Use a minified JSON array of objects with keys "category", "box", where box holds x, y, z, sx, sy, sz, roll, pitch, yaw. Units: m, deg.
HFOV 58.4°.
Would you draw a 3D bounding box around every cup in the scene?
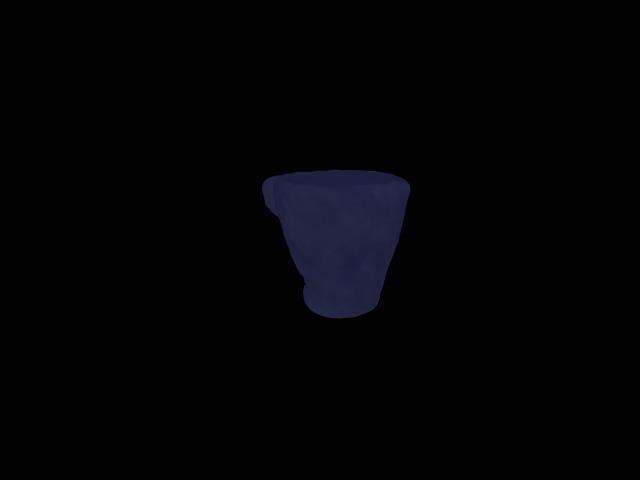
[{"category":"cup","box":[0.004,0.001,0.400,0.117,0.095,0.092,11,17,38]}]
